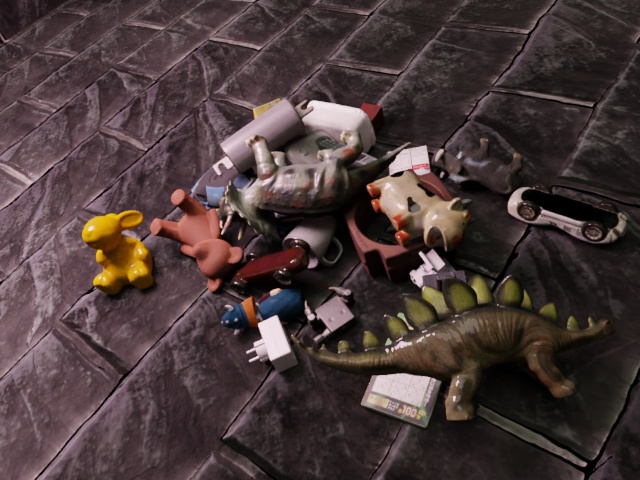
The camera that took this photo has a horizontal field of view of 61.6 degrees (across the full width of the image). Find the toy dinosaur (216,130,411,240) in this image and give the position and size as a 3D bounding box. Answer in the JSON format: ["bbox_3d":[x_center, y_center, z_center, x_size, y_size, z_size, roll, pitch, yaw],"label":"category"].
[{"bbox_3d":[-0.022,-0.101,1.025,0.405,0.131,0.192,-5,73,7],"label":"toy dinosaur"}]

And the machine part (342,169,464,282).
[{"bbox_3d":[0.158,-0.030,1.027,0.201,0.087,0.202,-22,48,-1],"label":"machine part"}]

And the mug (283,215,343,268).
[{"bbox_3d":[-0.002,-0.003,1.064,0.110,0.080,0.107,29,56,8],"label":"mug"}]

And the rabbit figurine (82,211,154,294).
[{"bbox_3d":[-0.420,0.009,1.120,0.122,0.173,0.162,-6,53,18],"label":"rabbit figurine"}]

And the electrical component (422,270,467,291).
[{"bbox_3d":[0.207,0.081,0.890,0.075,0.119,0.048,-11,48,12],"label":"electrical component"}]

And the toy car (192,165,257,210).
[{"bbox_3d":[-0.195,-0.106,1.193,0.162,0.102,0.109,10,54,36],"label":"toy car"}]

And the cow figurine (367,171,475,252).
[{"bbox_3d":[0.179,-0.050,0.928,0.127,0.085,0.195,-32,47,-2],"label":"cow figurine"}]

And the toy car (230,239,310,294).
[{"bbox_3d":[-0.096,0.056,1.026,0.202,0.053,0.089,-18,40,43],"label":"toy car"}]

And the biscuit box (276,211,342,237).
[{"bbox_3d":[-0.003,-0.071,1.129,0.203,0.062,0.059,-17,48,3],"label":"biscuit box"}]

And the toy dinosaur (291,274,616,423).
[{"bbox_3d":[0.201,0.154,0.783,0.472,0.105,0.198,-12,78,-2],"label":"toy dinosaur"}]

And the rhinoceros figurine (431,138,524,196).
[{"bbox_3d":[0.318,-0.142,1.088,0.191,0.073,0.112,30,70,36],"label":"rhinoceros figurine"}]

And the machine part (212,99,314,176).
[{"bbox_3d":[-0.120,-0.215,1.117,0.243,0.079,0.079,-36,48,-2],"label":"machine part"}]

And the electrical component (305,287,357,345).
[{"bbox_3d":[0.020,0.130,0.957,0.102,0.045,0.078,-28,46,-7],"label":"electrical component"}]

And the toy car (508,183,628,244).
[{"bbox_3d":[0.445,-0.047,0.971,0.202,0.056,0.073,23,53,32],"label":"toy car"}]

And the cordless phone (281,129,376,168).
[{"bbox_3d":[0.023,-0.162,1.146,0.184,0.088,0.146,24,39,31],"label":"cordless phone"}]

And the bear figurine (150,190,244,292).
[{"bbox_3d":[-0.250,0.005,1.105,0.120,0.131,0.196,-49,43,12],"label":"bear figurine"}]

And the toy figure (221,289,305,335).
[{"bbox_3d":[-0.103,0.131,0.986,0.155,0.057,0.064,-13,71,2],"label":"toy figure"}]

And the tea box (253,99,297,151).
[{"bbox_3d":[-0.105,-0.253,1.241,0.068,0.169,0.098,-24,92,-3],"label":"tea box"}]
